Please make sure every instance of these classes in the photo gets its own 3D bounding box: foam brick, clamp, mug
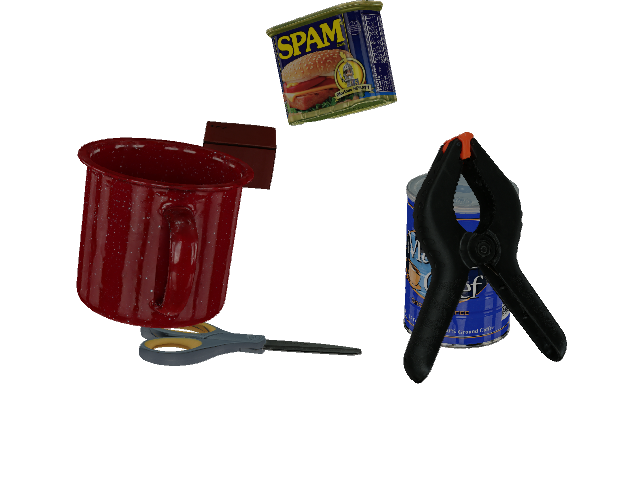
[{"bbox_3d":[-0.088,-0.092,1.148,0.078,0.051,0.053,5,30,-4],"label":"foam brick"},{"bbox_3d":[0.097,0.015,0.732,0.120,0.171,0.039,-15,-3,-25],"label":"clamp"},{"bbox_3d":[-0.083,0.000,0.564,0.093,0.081,0.117,2,19,-22],"label":"mug"}]

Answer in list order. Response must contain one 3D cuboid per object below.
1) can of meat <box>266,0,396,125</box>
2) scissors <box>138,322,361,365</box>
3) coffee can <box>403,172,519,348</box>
[{"bbox_3d":[0.010,-0.148,0.904,0.102,0.084,0.057,-10,2,36],"label":"can of meat"},{"bbox_3d":[-0.072,0.097,0.946,0.202,0.016,0.096,9,18,14],"label":"scissors"},{"bbox_3d":[0.130,0.016,1.001,0.103,0.140,0.103,-1,22,0],"label":"coffee can"}]
